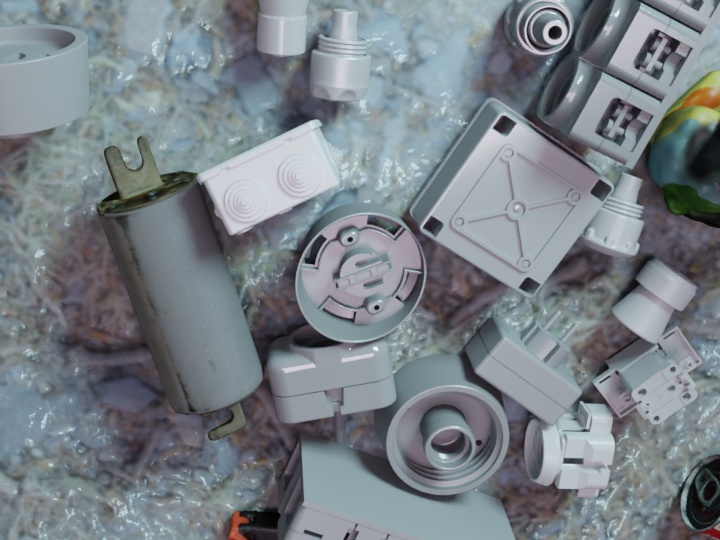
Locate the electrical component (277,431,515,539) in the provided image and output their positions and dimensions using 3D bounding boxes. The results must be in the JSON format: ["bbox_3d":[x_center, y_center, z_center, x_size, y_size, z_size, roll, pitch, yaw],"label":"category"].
[{"bbox_3d":[0.028,0.209,0.866,0.186,0.105,0.060,21,107,-12],"label":"electrical component"}]

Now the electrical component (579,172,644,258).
[{"bbox_3d":[0.197,-0.043,0.820,0.048,0.048,0.062,17,101,-11],"label":"electrical component"}]

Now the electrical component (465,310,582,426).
[{"bbox_3d":[0.141,0.066,0.853,0.083,0.047,0.075,35,103,-16],"label":"electrical component"}]

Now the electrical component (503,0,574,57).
[{"bbox_3d":[0.130,-0.171,0.756,0.048,0.062,0.048,-2,110,-4],"label":"electrical component"}]

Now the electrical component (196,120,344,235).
[{"bbox_3d":[-0.060,-0.066,0.761,0.100,0.099,0.048,-25,97,4],"label":"electrical component"}]

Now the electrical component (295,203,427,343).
[{"bbox_3d":[0.000,0.000,0.808,0.099,0.064,0.099,-2,110,-4],"label":"electrical component"}]

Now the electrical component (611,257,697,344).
[{"bbox_3d":[0.232,0.023,0.847,0.045,0.045,0.055,30,105,-15],"label":"electrical component"}]

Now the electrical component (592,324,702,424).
[{"bbox_3d":[0.234,0.087,0.860,0.081,0.063,0.042,-37,108,9],"label":"electrical component"}]

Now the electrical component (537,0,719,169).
[{"bbox_3d":[0.189,-0.159,0.751,0.062,0.089,0.150,24,107,-13],"label":"electrical component"}]

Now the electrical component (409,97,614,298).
[{"bbox_3d":[0.112,-0.053,0.802,0.109,0.056,0.108,31,105,-15],"label":"electrical component"}]

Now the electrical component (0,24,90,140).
[{"bbox_3d":[-0.234,-0.123,0.723,0.108,0.108,0.060,-3,116,-4],"label":"electrical component"}]

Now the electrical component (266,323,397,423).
[{"bbox_3d":[-0.023,0.076,0.840,0.095,0.053,0.059,-10,111,-1],"label":"electrical component"}]

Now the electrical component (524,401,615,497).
[{"bbox_3d":[0.170,0.147,0.881,0.057,0.058,0.078,3,111,-9],"label":"electrical component"}]

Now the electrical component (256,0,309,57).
[{"bbox_3d":[-0.054,-0.182,0.749,0.044,0.044,0.065,2,115,-6],"label":"electrical component"}]

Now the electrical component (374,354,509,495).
[{"bbox_3d":[0.068,0.129,0.863,0.108,0.060,0.108,-2,110,-4],"label":"electrical component"}]

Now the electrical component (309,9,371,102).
[{"bbox_3d":[-0.013,-0.152,0.762,0.043,0.043,0.062,4,109,-6],"label":"electrical component"}]
